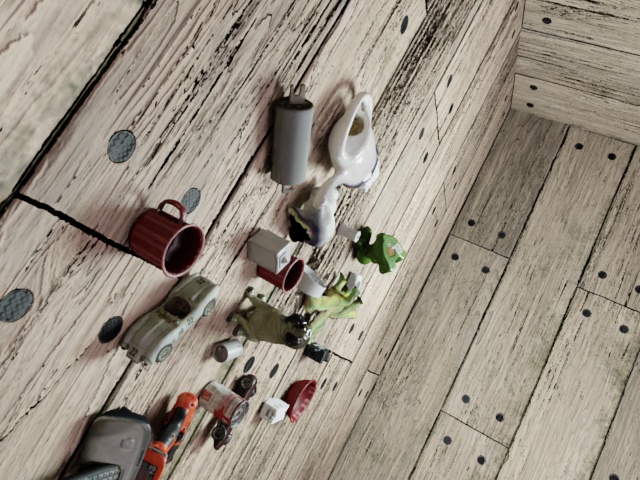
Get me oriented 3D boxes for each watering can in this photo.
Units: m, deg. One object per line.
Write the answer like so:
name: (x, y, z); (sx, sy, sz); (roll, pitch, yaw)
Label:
watering can: (0.066, -0.197, 1.275); (0.220, 0.104, 0.353); (61, 48, -63)

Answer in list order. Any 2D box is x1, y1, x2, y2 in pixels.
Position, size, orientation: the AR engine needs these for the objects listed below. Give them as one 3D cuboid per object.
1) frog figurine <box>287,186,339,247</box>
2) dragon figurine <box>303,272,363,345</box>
frog figurine: (0.004, -0.064, 1.275); (0.162, 0.123, 0.134); (-37, 127, -29)
dragon figurine: (0.024, 0.246, 1.694); (0.245, 0.124, 0.401); (-39, 148, -15)
